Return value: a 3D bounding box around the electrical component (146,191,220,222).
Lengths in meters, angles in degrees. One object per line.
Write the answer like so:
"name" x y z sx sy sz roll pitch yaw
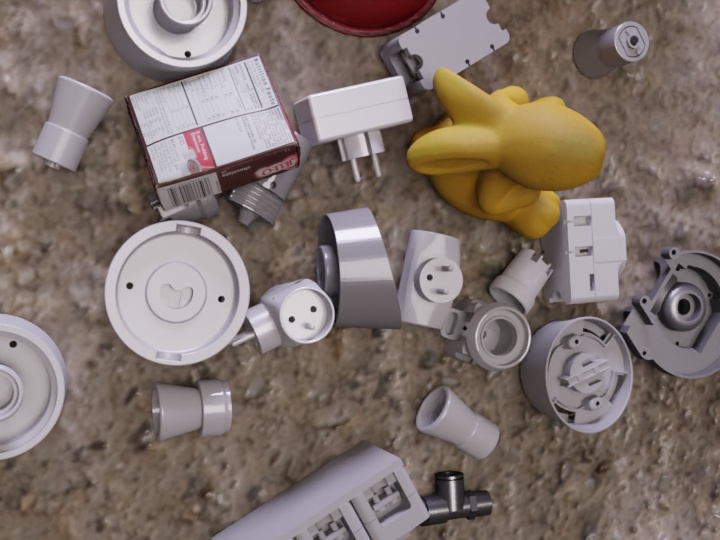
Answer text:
"electrical component" -0.138 -0.053 0.838 0.046 0.040 0.040 -26 99 -11

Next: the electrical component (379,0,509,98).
"electrical component" 0.068 -0.187 0.897 0.089 0.056 0.050 -33 101 -16

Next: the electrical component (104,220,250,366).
"electrical component" -0.144 0.017 0.824 0.108 0.060 0.108 0 91 -19

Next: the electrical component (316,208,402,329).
"electrical component" 0.000 0.000 0.856 0.064 0.099 0.099 -4 92 -13

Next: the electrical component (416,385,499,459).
"electrical component" 0.086 0.133 0.915 0.065 0.044 0.044 34 80 -21

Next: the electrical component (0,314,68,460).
"electrical component" -0.267 0.087 0.783 0.108 0.060 0.108 0 90 -19

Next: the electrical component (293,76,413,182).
"electrical component" -0.002 -0.110 0.878 0.083 0.047 0.075 -15 96 -18

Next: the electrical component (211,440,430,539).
"electrical component" -0.030 0.207 0.850 0.150 0.089 0.061 -30 100 -16

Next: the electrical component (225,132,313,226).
"electrical component" -0.075 -0.072 0.856 0.043 0.043 0.081 29 81 -17

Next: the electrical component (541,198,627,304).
"electrical component" 0.196 -0.017 0.945 0.056 0.050 0.089 -4 92 -18

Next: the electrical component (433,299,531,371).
"electrical component" 0.110 0.055 0.913 0.078 0.057 0.058 19 84 -18

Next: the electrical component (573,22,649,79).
"electrical component" 0.223 -0.195 0.944 0.044 0.065 0.044 0 91 -19

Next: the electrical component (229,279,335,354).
"electrical component" -0.067 0.041 0.842 0.079 0.077 0.043 -25 98 -16

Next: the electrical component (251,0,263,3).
"electrical component" -0.087 -0.246 0.855 0.035 0.035 0.061 -33 98 -16

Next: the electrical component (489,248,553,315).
"electrical component" 0.141 0.009 0.933 0.040 0.040 0.046 43 72 -15

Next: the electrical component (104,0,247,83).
"electrical component" -0.138 -0.201 0.824 0.108 0.060 0.108 0 91 -19

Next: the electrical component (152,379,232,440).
"electrical component" -0.131 0.108 0.838 0.055 0.045 0.045 -2 91 -19

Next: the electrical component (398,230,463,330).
"electrical component" 0.060 0.008 0.884 0.043 0.079 0.077 13 87 -14

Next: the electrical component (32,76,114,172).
"electrical component" -0.219 -0.107 0.809 0.044 0.044 0.065 24 88 -18

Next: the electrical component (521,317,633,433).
"electrical component" 0.191 0.089 0.937 0.099 0.064 0.099 0 91 -19
